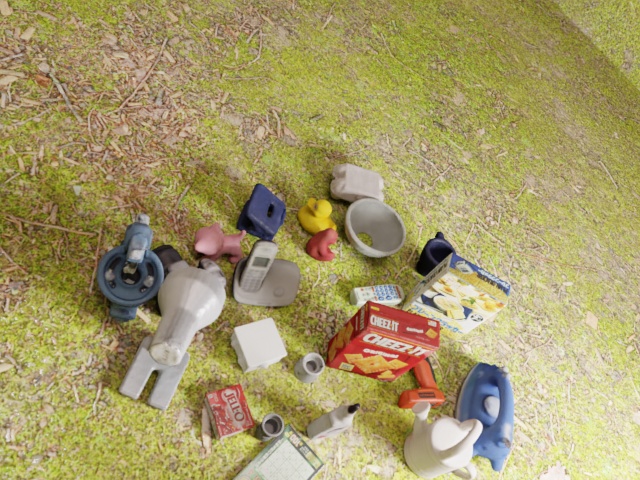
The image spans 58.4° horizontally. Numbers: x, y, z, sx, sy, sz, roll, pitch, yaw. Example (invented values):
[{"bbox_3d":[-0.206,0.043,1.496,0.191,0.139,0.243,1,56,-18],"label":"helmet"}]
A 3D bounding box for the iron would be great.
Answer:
[{"bbox_3d":[0.385,0.366,1.274,0.119,0.141,0.258,23,53,-10],"label":"iron"}]

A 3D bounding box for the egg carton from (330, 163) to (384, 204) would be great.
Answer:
[{"bbox_3d":[0.098,-0.140,1.514,0.150,0.069,0.107,14,54,-16],"label":"egg carton"}]

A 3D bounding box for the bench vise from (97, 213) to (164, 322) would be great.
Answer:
[{"bbox_3d":[-0.365,0.026,1.094,0.122,0.219,0.207,-5,62,-27],"label":"bench vise"}]

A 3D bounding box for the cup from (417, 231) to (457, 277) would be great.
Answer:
[{"bbox_3d":[0.289,0.043,1.468,0.092,0.095,0.118,17,54,-14],"label":"cup"}]

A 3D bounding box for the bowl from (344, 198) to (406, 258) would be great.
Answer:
[{"bbox_3d":[0.128,-0.019,1.446,0.168,0.074,0.167,12,55,-18],"label":"bowl"}]

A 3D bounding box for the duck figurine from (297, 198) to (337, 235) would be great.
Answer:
[{"bbox_3d":[0.002,-0.061,1.408,0.104,0.086,0.078,39,52,3],"label":"duck figurine"}]

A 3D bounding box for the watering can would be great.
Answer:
[{"bbox_3d":[0.249,0.406,1.152,0.173,0.194,0.101,31,52,-4],"label":"watering can"}]

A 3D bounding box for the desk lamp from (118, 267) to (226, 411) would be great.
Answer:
[{"bbox_3d":[-0.266,0.178,1.046,0.118,0.213,0.203,24,52,-9],"label":"desk lamp"}]

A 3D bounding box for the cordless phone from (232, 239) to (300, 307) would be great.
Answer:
[{"bbox_3d":[-0.101,0.065,1.214,0.148,0.185,0.094,4,58,-22],"label":"cordless phone"}]

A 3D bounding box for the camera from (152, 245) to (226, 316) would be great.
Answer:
[{"bbox_3d":[-0.284,0.069,1.181,0.143,0.100,0.136,-24,71,-34],"label":"camera"}]

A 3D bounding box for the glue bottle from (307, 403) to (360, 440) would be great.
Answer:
[{"bbox_3d":[0.037,0.345,1.105,0.078,0.173,0.037,-7,63,-28],"label":"glue bottle"}]

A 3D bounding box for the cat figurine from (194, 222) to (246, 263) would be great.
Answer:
[{"bbox_3d":[-0.221,0.002,1.242,0.128,0.117,0.067,-9,64,-29],"label":"cat figurine"}]

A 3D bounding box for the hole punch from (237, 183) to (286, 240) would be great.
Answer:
[{"bbox_3d":[-0.129,-0.066,1.346,0.101,0.091,0.108,22,53,-10],"label":"hole punch"}]

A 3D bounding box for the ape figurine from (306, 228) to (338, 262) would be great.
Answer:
[{"bbox_3d":[0.013,0.005,1.366,0.076,0.092,0.078,15,54,-16],"label":"ape figurine"}]
